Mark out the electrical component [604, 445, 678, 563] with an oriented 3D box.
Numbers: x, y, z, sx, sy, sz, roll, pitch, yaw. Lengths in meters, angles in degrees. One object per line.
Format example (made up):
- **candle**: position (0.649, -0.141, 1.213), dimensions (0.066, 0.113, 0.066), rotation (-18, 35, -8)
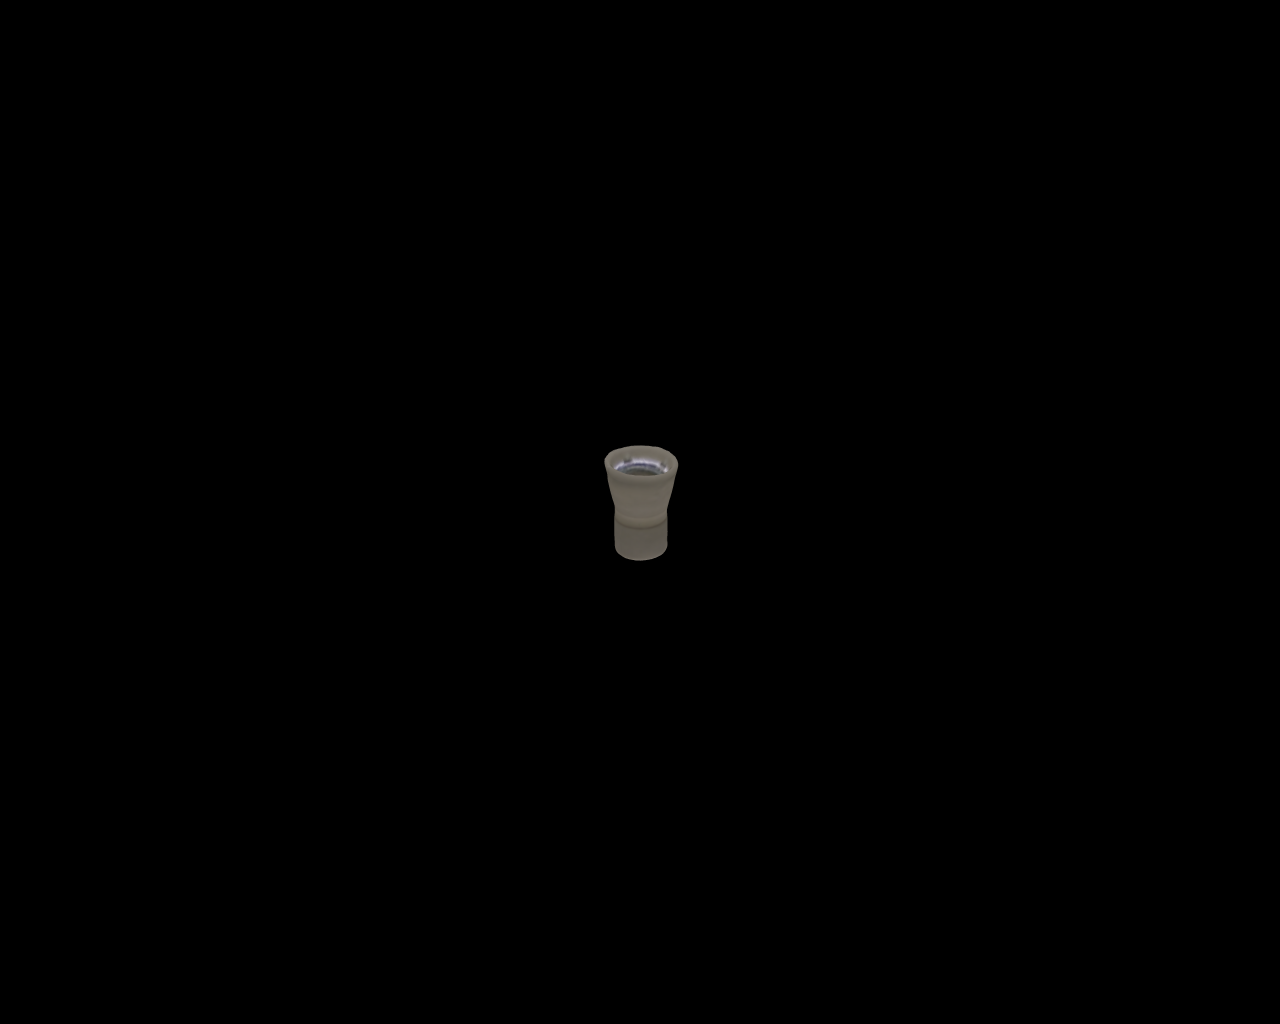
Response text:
- **electrical component**: position (0.001, -0.003, 0.650), dimensions (0.044, 0.065, 0.044), rotation (0, 28, 0)
